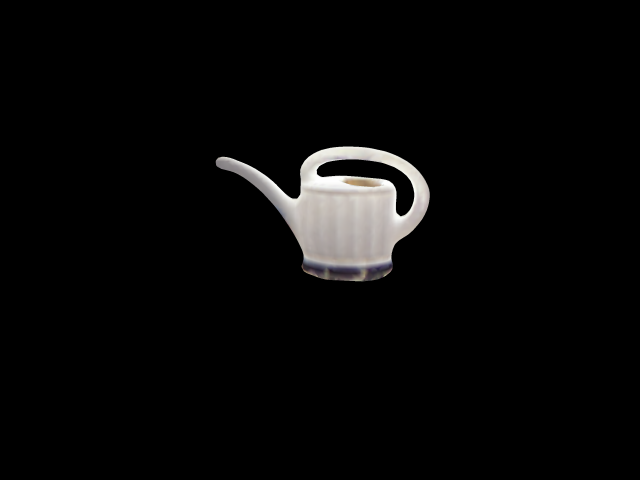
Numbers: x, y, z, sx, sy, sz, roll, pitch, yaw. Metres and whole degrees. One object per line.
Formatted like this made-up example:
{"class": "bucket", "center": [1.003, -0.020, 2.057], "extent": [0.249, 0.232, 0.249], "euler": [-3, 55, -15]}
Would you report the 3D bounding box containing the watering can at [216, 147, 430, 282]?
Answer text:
{"class": "watering can", "center": [0.003, -0.043, 0.850], "extent": [0.347, 0.222, 0.105], "euler": [2, 14, 7]}
